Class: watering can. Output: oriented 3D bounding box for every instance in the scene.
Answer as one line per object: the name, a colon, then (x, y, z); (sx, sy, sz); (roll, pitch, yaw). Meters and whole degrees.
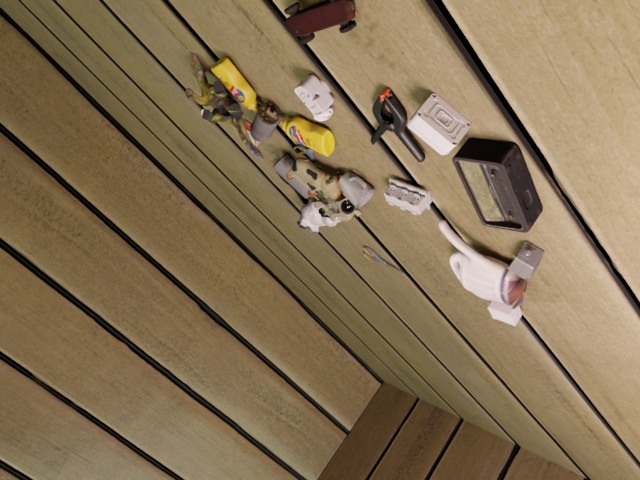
watering can: (0.461, 0.081, 1.464); (0.226, 0.105, 0.341); (20, -25, 43)

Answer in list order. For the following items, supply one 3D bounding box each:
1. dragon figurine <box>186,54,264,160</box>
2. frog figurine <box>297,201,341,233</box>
dragon figurine: (-0.311, -0.441, 1.729); (0.121, 0.407, 0.246); (-35, 13, 12)
frog figurine: (0.006, -0.100, 1.995); (0.157, 0.126, 0.135); (-27, -54, 31)
